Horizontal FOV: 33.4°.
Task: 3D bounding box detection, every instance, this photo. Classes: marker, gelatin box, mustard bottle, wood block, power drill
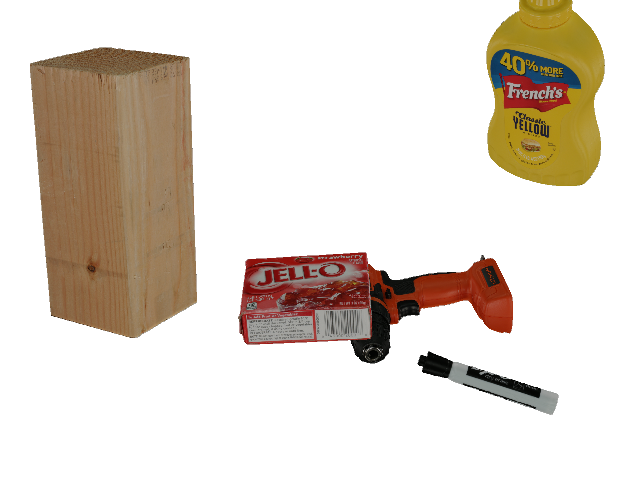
[{"bbox_3d":[0.142,0.121,0.911,0.121,0.020,0.020,18,2,6],"label":"marker"},{"bbox_3d":[-0.010,0.039,0.741,0.089,0.030,0.073,-3,29,2],"label":"gelatin box"},{"bbox_3d":[0.185,-0.135,0.883,0.096,0.191,0.058,21,53,28],"label":"mustard bottle"},{"bbox_3d":[-0.161,-0.041,0.845,0.091,0.206,0.090,12,23,27],"label":"wood block"},{"bbox_3d":[0.117,0.075,1.203,0.187,0.057,0.184,-3,28,-2],"label":"power drill"}]
